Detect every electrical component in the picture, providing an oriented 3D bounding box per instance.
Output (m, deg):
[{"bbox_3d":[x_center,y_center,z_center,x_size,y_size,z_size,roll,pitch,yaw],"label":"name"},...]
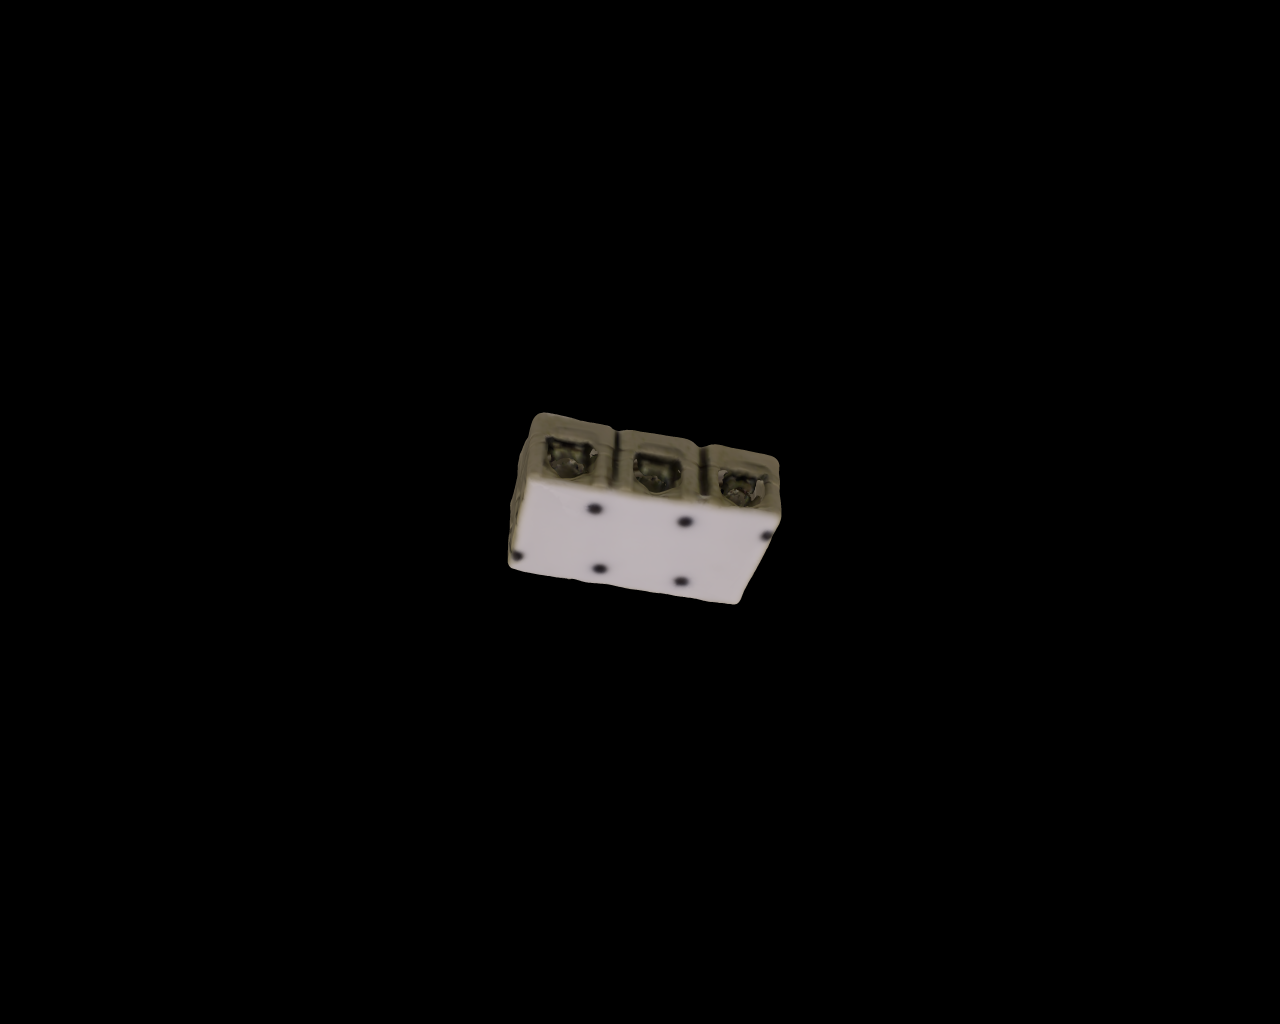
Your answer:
[{"bbox_3d":[0.001,-0.003,0.650,0.150,0.062,0.089,10,-43,-11],"label":"electrical component"}]
